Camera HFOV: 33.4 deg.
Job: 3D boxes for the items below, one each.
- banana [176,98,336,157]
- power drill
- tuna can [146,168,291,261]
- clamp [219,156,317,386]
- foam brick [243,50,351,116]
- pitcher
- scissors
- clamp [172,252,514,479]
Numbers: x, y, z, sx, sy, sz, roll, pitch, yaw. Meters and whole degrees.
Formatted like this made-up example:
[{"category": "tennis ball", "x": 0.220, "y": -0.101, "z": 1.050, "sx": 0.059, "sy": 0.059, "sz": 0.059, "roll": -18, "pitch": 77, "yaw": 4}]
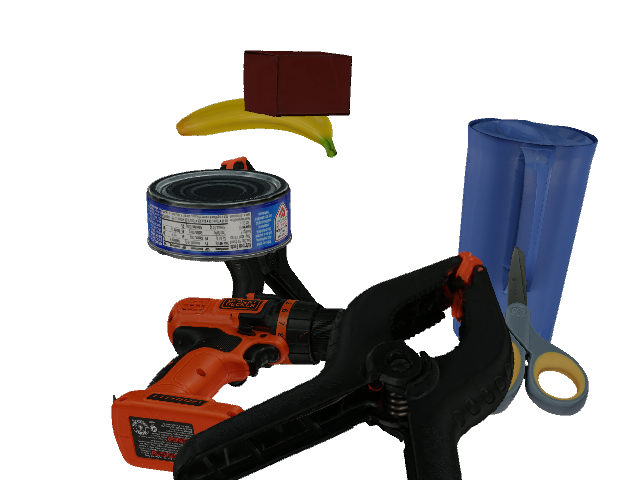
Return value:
[{"category": "banana", "x": -0.068, "y": -0.139, "z": 1.241, "sx": 0.198, "sy": 0.037, "sz": 0.069, "roll": 8, "pitch": 41, "yaw": 17}, {"category": "power drill", "x": -0.057, "y": 0.102, "z": 0.805, "sx": 0.185, "sy": 0.057, "sz": 0.187, "roll": 1, "pitch": 23, "yaw": 20}, {"category": "tuna can", "x": -0.060, "y": -0.017, "z": 0.629, "sx": 0.086, "sy": 0.034, "sz": 0.086, "roll": 0, "pitch": 17, "yaw": 0}, {"category": "clamp", "x": -0.053, "y": 0.023, "z": 1.037, "sx": 0.036, "sy": 0.210, "sz": 0.164, "roll": -10, "pitch": 0, "yaw": 34}, {"category": "foam brick", "x": -0.019, "y": -0.132, "z": 0.897, "sx": 0.078, "sy": 0.051, "sz": 0.053, "roll": -6, "pitch": 16, "yaw": -35}, {"category": "pitcher", "x": 0.207, "y": -0.002, "z": 1.128, "sx": 0.148, "sy": 0.243, "sz": 0.145, "roll": -9, "pitch": 22, "yaw": -39}, {"category": "scissors", "x": 0.163, "y": 0.066, "z": 0.791, "sx": 0.096, "sy": 0.016, "sz": 0.201, "roll": 16, "pitch": 36, "yaw": 19}, {"category": "clamp", "x": 0.037, "y": 0.069, "z": 0.433, "sx": 0.120, "sy": 0.039, "sz": 0.171, "roll": 31, "pitch": 51, "yaw": 22}]
